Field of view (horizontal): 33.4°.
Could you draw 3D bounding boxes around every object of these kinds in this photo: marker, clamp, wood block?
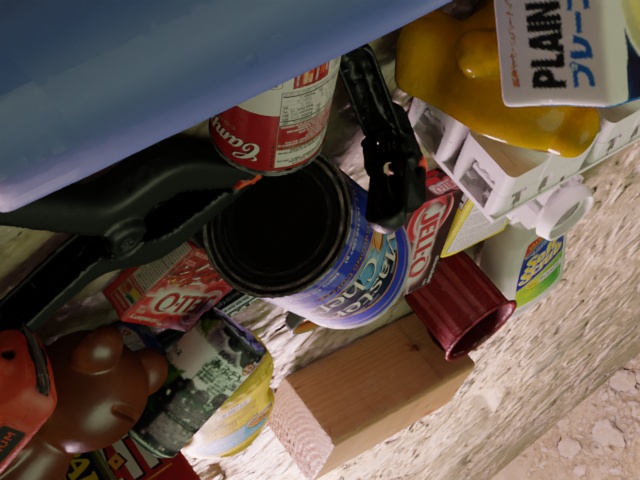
[{"bbox_3d":[-0.077,0.054,0.832,0.121,0.020,0.020,-32,157,-16],"label":"marker"},{"bbox_3d":[0.044,-0.069,0.715,0.039,0.120,0.171,-6,-177,10],"label":"clamp"},{"bbox_3d":[0.054,0.163,1.149,0.205,0.091,0.090,-22,153,-34],"label":"wood block"},{"bbox_3d":[-0.123,-0.013,0.607,0.209,0.036,0.165,-30,156,-26],"label":"clamp"}]

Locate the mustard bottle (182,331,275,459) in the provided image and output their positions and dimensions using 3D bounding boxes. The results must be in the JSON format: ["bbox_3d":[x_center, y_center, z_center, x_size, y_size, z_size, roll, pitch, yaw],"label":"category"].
[{"bbox_3d":[-0.086,0.150,0.949,0.096,0.058,0.192,-31,157,-16],"label":"mustard bottle"}]

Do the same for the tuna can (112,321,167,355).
[{"bbox_3d":[-0.153,0.097,0.777,0.086,0.034,0.086,-32,157,-16],"label":"tuna can"}]

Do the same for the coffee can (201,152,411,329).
[{"bbox_3d":[-0.005,0.001,0.729,0.103,0.103,0.140,-42,157,7],"label":"coffee can"}]

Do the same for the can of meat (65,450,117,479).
[{"bbox_3d":[-0.202,0.185,0.784,0.083,0.102,0.057,-21,151,-33],"label":"can of meat"}]

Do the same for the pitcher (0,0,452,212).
[{"bbox_3d":[-0.050,-0.119,0.412,0.242,0.149,0.145,-30,-169,-12],"label":"pitcher"}]

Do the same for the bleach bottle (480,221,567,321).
[{"bbox_3d":[0.210,-0.002,1.112,0.102,0.068,0.251,-36,155,-7],"label":"bleach bottle"}]

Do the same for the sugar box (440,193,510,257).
[{"bbox_3d":[0.152,-0.065,0.921,0.093,0.048,0.176,-23,149,-35],"label":"sugar box"}]

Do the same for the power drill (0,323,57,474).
[{"bbox_3d":[-0.245,0.090,0.539,0.187,0.057,0.185,18,124,-47],"label":"power drill"}]

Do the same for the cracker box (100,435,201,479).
[{"bbox_3d":[-0.149,0.265,0.869,0.164,0.214,0.072,-33,156,-14],"label":"cracker box"}]

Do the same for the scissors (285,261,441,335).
[{"bbox_3d":[0.053,0.032,0.993,0.201,0.016,0.096,-25,154,-31],"label":"scissors"}]

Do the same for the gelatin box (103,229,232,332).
[{"bbox_3d":[-0.095,0.028,0.738,0.073,0.030,0.089,-42,157,10],"label":"gelatin box"}]

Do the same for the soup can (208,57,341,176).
[{"bbox_3d":[-0.025,-0.091,0.569,0.068,0.068,0.102,-29,155,-23],"label":"soup can"}]

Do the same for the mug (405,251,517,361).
[{"bbox_3d":[0.140,0.072,1.115,0.093,0.081,0.117,-26,154,-29],"label":"mug"}]

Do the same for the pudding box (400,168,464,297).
[{"bbox_3d":[0.068,0.001,0.905,0.089,0.039,0.114,-21,143,-36],"label":"pudding box"}]
